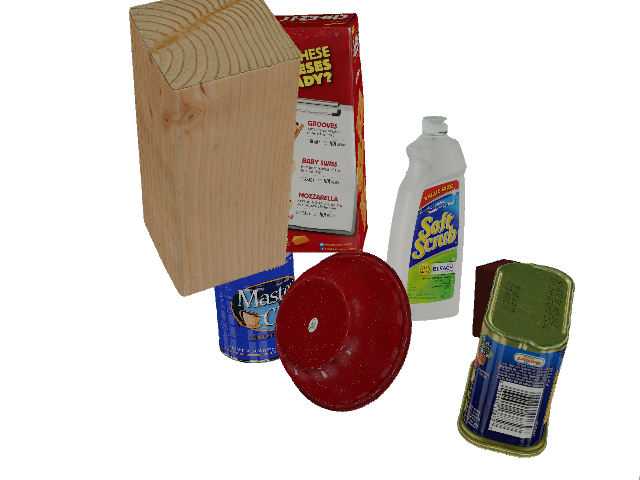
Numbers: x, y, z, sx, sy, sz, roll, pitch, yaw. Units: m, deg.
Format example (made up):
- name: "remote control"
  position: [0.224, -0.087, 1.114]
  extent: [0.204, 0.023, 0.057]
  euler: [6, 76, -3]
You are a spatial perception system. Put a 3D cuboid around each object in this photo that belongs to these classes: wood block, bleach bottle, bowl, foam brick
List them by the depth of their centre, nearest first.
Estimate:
- name: "wood block"
  position: [-0.077, -0.067, 0.766]
  extent: [0.090, 0.090, 0.206]
  euler: [-17, -38, -19]
- name: "bowl"
  position: [0.008, 0.085, 1.043]
  extent: [0.162, 0.162, 0.055]
  euler: [0, -11, 40]
- name: "foam brick"
  position: [0.194, 0.064, 1.102]
  extent: [0.051, 0.078, 0.053]
  euler: [-14, 20, -43]
- name: "bleach bottle"
  position: [0.129, -0.028, 1.331]
  extent: [0.102, 0.251, 0.068]
  euler: [-4, 16, -17]

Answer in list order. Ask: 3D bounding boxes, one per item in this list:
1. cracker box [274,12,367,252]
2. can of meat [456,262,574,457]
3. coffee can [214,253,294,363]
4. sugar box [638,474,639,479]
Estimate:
- name: "cracker box"
  position: [-0.043, -0.097, 0.986]
  extent: [0.164, 0.214, 0.072]
  euler: [0, 23, 9]
- name: "can of meat"
  position: [0.127, 0.073, 0.684]
  extent: [0.057, 0.084, 0.102]
  euler: [13, 30, 10]
- name: "coffee can"
  position: [-0.082, 0.067, 1.336]
  extent: [0.103, 0.140, 0.103]
  euler: [-2, 25, 1]
- name: "sugar box"
  position: [0.208, 0.189, 0.497]
  extent: [0.048, 0.093, 0.176]
  euler: [-9, 30, -20]
